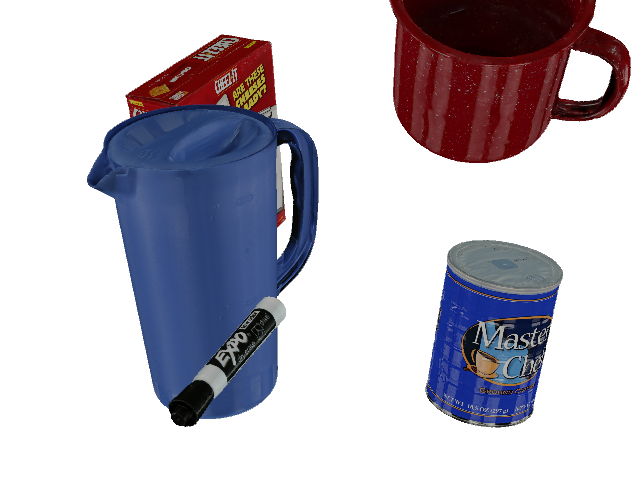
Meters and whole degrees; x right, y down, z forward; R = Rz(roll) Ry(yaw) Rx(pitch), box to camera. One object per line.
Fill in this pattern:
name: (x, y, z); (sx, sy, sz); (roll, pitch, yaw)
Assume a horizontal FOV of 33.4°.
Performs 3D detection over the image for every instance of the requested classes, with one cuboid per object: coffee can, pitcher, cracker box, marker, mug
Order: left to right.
cracker box: (-0.110, -0.079, 1.085); (0.072, 0.214, 0.164); (14, 37, 27)
pitcher: (-0.085, 0.017, 0.871); (0.149, 0.243, 0.145); (5, 29, 13)
marker: (-0.054, 0.071, 0.633); (0.020, 0.020, 0.121); (0, 27, 27)
coffee can: (0.156, 0.083, 0.974); (0.103, 0.140, 0.103); (6, 23, -3)
mug: (0.088, -0.088, 0.508); (0.117, 0.093, 0.081); (16, -31, 11)
